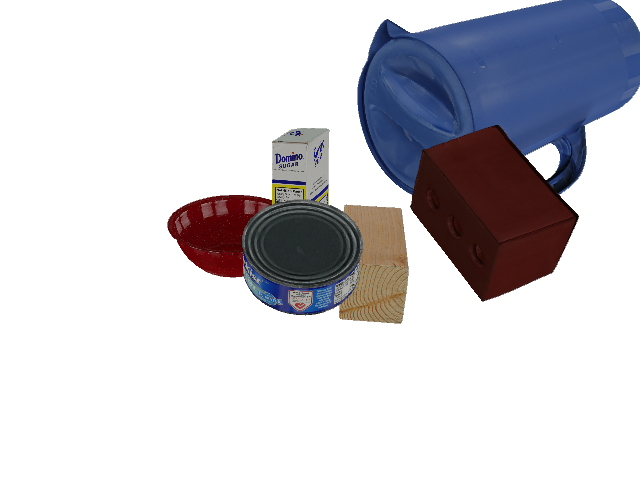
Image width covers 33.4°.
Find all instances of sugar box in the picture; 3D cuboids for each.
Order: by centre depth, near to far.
[{"bbox_3d":[-0.021,-0.026,1.134,0.048,0.176,0.093,2,15,14],"label":"sugar box"}]

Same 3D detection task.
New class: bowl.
[{"bbox_3d":[-0.108,0.001,1.321,0.162,0.055,0.162,1,27,-1],"label":"bowl"}]

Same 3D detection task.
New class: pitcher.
[{"bbox_3d":[0.165,-0.122,0.898,0.242,0.149,0.145,-22,35,-33],"label":"pitcher"}]

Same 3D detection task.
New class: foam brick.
[{"bbox_3d":[0.095,-0.016,0.595,0.051,0.078,0.053,-21,-35,-22],"label":"foam brick"}]

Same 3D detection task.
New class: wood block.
[{"bbox_3d":[0.075,0.030,1.553,0.091,0.090,0.206,4,25,-1],"label":"wood block"}]

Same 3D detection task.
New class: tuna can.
[{"bbox_3d":[-0.013,0.012,0.763,0.086,0.086,0.034,0,-44,-4],"label":"tuna can"}]
